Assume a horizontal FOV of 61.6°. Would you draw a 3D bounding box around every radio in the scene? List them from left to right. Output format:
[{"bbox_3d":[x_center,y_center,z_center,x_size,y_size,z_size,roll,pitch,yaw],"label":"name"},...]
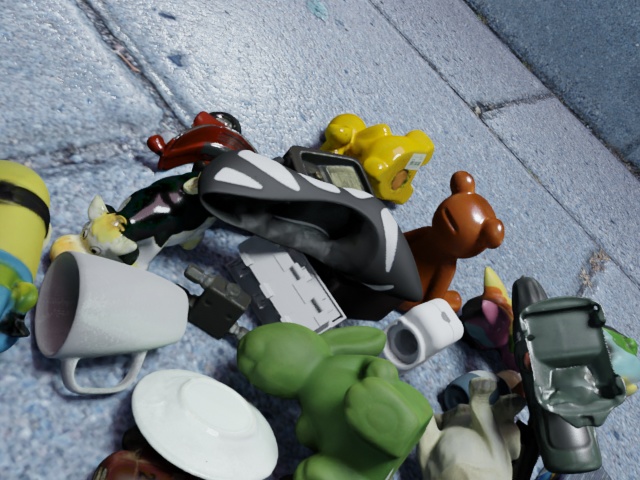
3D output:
[{"bbox_3d":[0.020,-0.013,0.691,0.131,0.073,0.230,8,48,-38],"label":"radio"}]

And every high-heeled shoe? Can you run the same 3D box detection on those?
[{"bbox_3d":[-0.001,-0.002,0.526,0.249,0.086,0.145,40,32,2],"label":"high-heeled shoe"}]

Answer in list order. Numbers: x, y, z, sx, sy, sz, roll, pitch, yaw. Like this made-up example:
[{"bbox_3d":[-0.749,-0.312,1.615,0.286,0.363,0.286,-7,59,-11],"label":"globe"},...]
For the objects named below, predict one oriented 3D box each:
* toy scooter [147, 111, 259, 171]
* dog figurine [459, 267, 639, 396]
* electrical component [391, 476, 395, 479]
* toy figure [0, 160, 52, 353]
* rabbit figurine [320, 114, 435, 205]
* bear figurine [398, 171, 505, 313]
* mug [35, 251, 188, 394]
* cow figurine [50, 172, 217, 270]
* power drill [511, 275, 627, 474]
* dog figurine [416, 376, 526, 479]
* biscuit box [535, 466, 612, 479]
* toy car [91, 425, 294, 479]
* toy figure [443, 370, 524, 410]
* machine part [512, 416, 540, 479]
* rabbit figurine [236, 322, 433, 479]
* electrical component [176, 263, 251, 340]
[{"bbox_3d":[-0.123,-0.084,0.632,0.135,0.075,0.184,-11,58,-48],"label":"toy scooter"},{"bbox_3d":[0.301,0.127,0.731,0.219,0.191,0.108,48,40,-19],"label":"dog figurine"},{"bbox_3d":[0.051,0.227,0.502,0.078,0.045,0.102,16,43,-33],"label":"electrical component"},{"bbox_3d":[-0.248,0.019,0.399,0.082,0.089,0.180,25,37,-30],"label":"toy figure"},{"bbox_3d":[0.064,-0.138,0.852,0.162,0.121,0.173,-12,48,-37],"label":"rabbit figurine"},{"bbox_3d":[0.168,0.010,0.702,0.132,0.196,0.120,2,49,-43],"label":"bear figurine"},{"bbox_3d":[-0.164,0.069,0.440,0.107,0.081,0.109,13,65,-45],"label":"mug"},{"bbox_3d":[-0.163,-0.016,0.506,0.068,0.098,0.167,53,37,3],"label":"cow figurine"},{"bbox_3d":[0.241,0.121,0.563,0.207,0.086,0.232,65,19,-66],"label":"power drill"},{"bbox_3d":[0.158,0.252,0.524,0.172,0.121,0.191,32,41,-42],"label":"dog figurine"},{"bbox_3d":[0.271,0.308,0.610,0.202,0.059,0.063,-13,62,-48],"label":"biscuit box"},{"bbox_3d":[-0.072,0.206,0.406,0.202,0.053,0.089,26,36,-19],"label":"toy car"},{"bbox_3d":[0.223,0.193,0.678,0.154,0.057,0.064,4,31,-38],"label":"toy figure"},{"bbox_3d":[0.253,0.250,0.650,0.039,0.084,0.139,10,7,35],"label":"machine part"},{"bbox_3d":[0.012,0.124,0.472,0.170,0.121,0.159,35,23,22],"label":"rabbit figurine"},{"bbox_3d":[-0.096,0.063,0.515,0.094,0.063,0.021,37,37,-10],"label":"electrical component"}]
